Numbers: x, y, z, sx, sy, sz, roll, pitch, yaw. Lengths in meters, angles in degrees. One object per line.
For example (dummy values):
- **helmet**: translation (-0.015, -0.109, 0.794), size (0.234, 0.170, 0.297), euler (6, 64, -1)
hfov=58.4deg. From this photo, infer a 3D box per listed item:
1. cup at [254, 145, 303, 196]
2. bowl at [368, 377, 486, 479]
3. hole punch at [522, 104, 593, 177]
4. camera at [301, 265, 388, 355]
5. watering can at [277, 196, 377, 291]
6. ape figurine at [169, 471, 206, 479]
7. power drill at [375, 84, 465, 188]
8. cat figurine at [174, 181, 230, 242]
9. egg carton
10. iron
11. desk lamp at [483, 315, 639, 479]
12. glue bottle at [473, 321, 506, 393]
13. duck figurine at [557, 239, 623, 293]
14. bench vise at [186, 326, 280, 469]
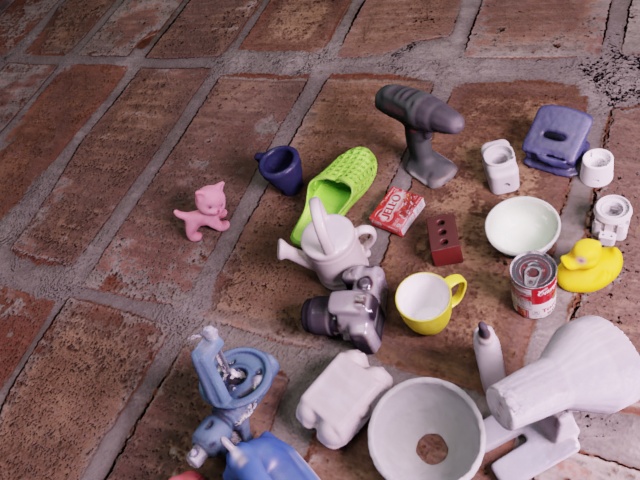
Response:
- **cup**: translation (-0.085, -0.144, 1.233), size (0.117, 0.095, 0.092), euler (21, 64, 32)
- **bowl**: translation (0.156, 0.290, 0.827), size (0.167, 0.075, 0.167), euler (-10, 52, 14)
- **hole punch**: translation (0.440, -0.185, 1.062), size (0.108, 0.091, 0.101), euler (24, 66, 34)
- **camera**: translation (0.040, 0.112, 0.988), size (0.136, 0.101, 0.143), euler (-1, 55, 21)
- **watering can**: translation (0.010, 0.005, 1.019), size (0.173, 0.194, 0.100), euler (-33, 50, -4)
- **ape figurine**: translation (-0.210, 0.391, 0.882), size (0.077, 0.092, 0.076), euler (-5, 53, 18)
- **power drill**: translation (0.200, -0.200, 1.090), size (0.076, 0.209, 0.228), euler (-39, 51, -10)
- **cat figurine**: translation (-0.249, -0.069, 1.226), size (0.127, 0.118, 0.067), euler (-22, 50, 4)
- **egg carton**: translation (0.039, 0.250, 0.905), size (0.107, 0.070, 0.150), euler (31, 70, 36)
- **iron**: translation (-0.047, 0.374, 0.799), size (0.119, 0.142, 0.257), euler (-44, 52, -14)
- **desk lamp**: translation (0.296, 0.212, 0.739), size (0.203, 0.214, 0.117), euler (-30, 50, -2)
- **glue bottle**: translation (0.242, 0.160, 0.826), size (0.037, 0.173, 0.078), euler (-14, 51, 12)
- **duck figurine**: translation (0.427, 0.030, 0.909), size (0.104, 0.086, 0.077), euler (-20, 50, 6)
- **bench vise**: translation (-0.145, 0.240, 0.886), size (0.121, 0.220, 0.207), euler (-5, 53, 18)
